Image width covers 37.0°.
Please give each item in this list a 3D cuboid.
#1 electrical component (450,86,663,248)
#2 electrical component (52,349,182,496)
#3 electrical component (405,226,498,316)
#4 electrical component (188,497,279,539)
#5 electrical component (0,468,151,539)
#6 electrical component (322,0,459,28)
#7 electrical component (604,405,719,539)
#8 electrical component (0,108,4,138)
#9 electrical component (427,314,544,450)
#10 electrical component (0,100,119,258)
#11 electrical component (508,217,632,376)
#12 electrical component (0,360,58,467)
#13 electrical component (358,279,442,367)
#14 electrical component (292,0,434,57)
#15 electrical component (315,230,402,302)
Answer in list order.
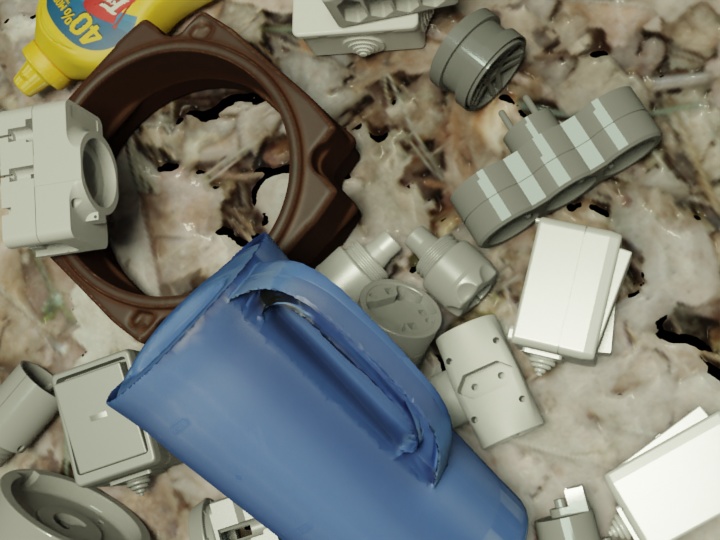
[{"bbox_3d":[0.119,-0.080,0.707,0.138,0.052,0.073,-31,75,6],"label":"electrical component"},{"bbox_3d":[-0.165,0.108,0.739,0.062,0.061,0.096,-20,77,10],"label":"electrical component"},{"bbox_3d":[0.057,-0.003,0.714,0.062,0.043,0.043,44,92,17],"label":"electrical component"},{"bbox_3d":[-0.077,0.173,0.709,0.057,0.058,0.078,-19,77,7],"label":"electrical component"},{"bbox_3d":[-0.201,0.186,0.713,0.108,0.108,0.060,29,94,16],"label":"electrical component"},{"bbox_3d":[0.016,-0.210,0.705,0.083,0.047,0.075,-9,78,12],"label":"electrical component"},{"bbox_3d":[0.188,0.128,0.650,0.096,0.062,0.061,-31,75,7],"label":"electrical component"},{"bbox_3d":[-0.281,-0.094,0.808,0.077,0.047,0.065,6,82,14],"label":"electrical component"},{"bbox_3d":[0.067,0.080,0.697,0.079,0.043,0.077,-25,76,9],"label":"electrical component"},{"bbox_3d":[-0.193,-0.058,0.691,0.056,0.050,0.089,-8,79,13],"label":"electrical component"},{"bbox_3d":[0.134,0.022,0.682,0.061,0.062,0.096,13,84,15],"label":"electrical component"},{"bbox_3d":[-0.251,0.109,0.769,0.043,0.043,0.081,41,92,16],"label":"electrical component"},{"bbox_3d":[0.020,0.041,0.703,0.055,0.055,0.047,34,128,16],"label":"electrical component"},{"bbox_3d":[0.002,-0.200,0.758,0.100,0.048,0.099,-1,80,13],"label":"electrical component"},{"bbox_3d":[0.000,0.000,0.727,0.062,0.043,0.043,-43,74,2],"label":"electrical component"}]
